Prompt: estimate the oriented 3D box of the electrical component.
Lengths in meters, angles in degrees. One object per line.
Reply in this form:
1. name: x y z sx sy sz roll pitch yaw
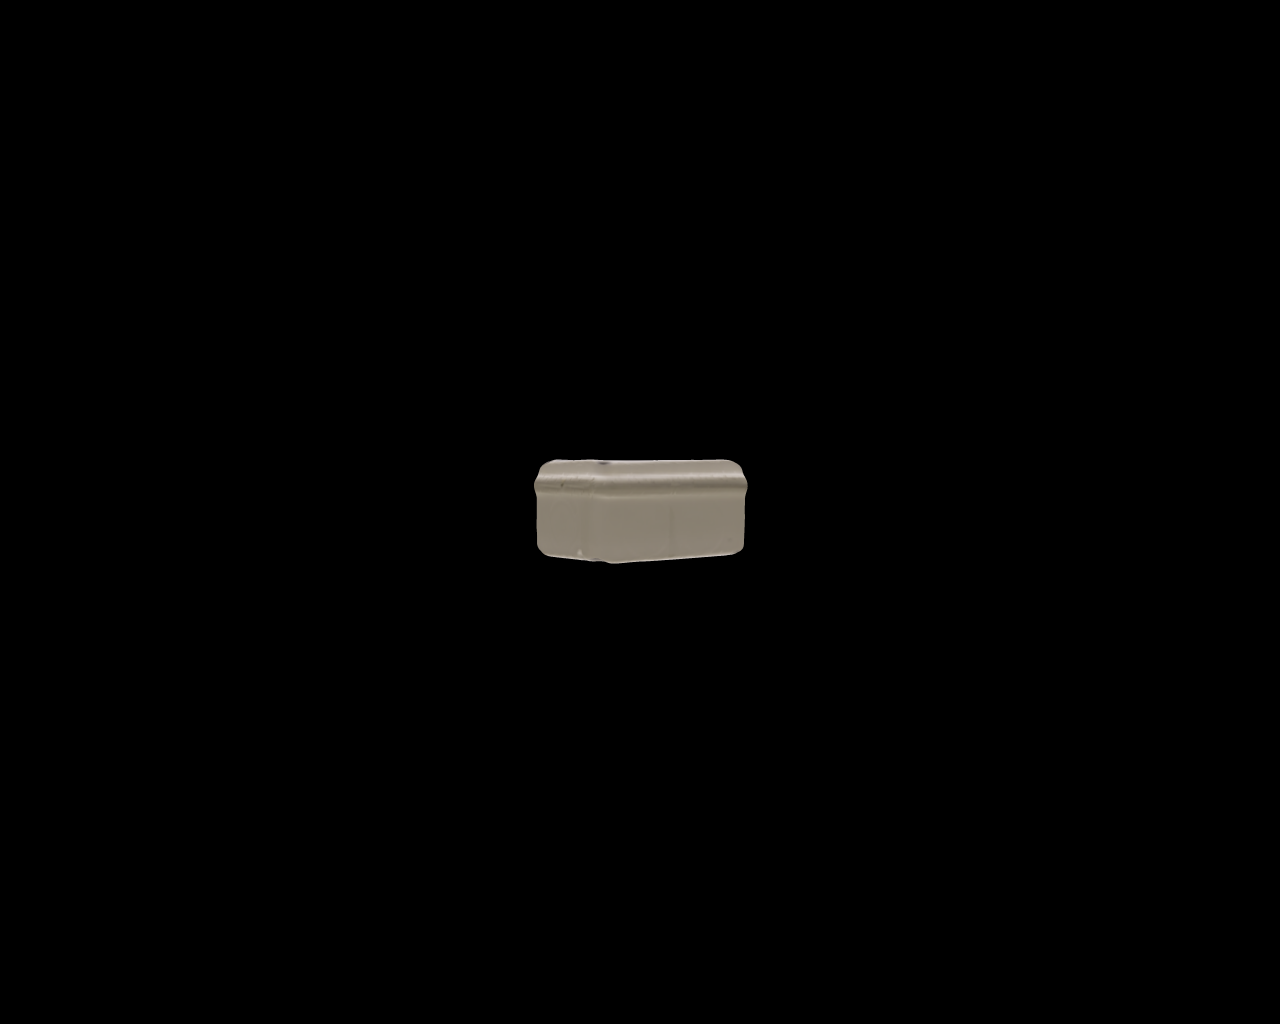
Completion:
1. electrical component: 0.001 -0.003 0.650 0.113 0.057 0.078 -1 3 -34
